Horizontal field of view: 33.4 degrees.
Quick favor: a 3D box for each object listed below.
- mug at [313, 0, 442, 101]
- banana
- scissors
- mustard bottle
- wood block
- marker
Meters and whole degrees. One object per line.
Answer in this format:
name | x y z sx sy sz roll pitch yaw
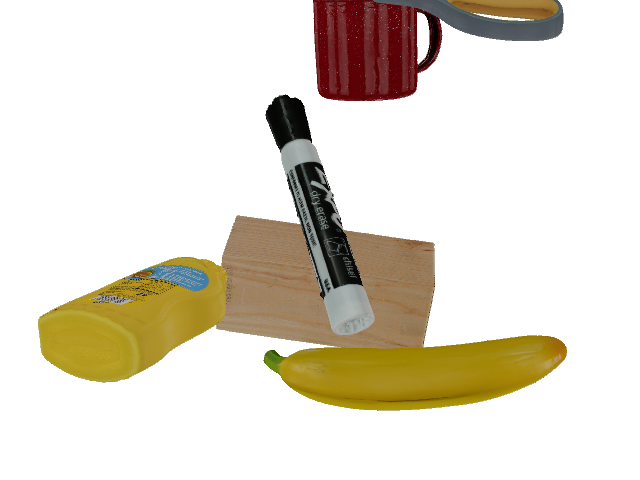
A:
mug | 0.047 -0.159 0.863 0.117 0.081 0.093 -11 18 -28
banana | 0.060 0.079 0.670 0.198 0.037 0.069 0 25 2
scissors | 0.056 -0.159 0.648 0.202 0.016 0.096 20 44 25
mustard bottle | -0.132 0.054 0.868 0.096 0.058 0.191 4 17 27
wood block | 0.006 0.046 1.078 0.206 0.090 0.090 8 28 2
marker | -0.002 -0.015 0.476 0.020 0.121 0.020 -14 -28 -8
